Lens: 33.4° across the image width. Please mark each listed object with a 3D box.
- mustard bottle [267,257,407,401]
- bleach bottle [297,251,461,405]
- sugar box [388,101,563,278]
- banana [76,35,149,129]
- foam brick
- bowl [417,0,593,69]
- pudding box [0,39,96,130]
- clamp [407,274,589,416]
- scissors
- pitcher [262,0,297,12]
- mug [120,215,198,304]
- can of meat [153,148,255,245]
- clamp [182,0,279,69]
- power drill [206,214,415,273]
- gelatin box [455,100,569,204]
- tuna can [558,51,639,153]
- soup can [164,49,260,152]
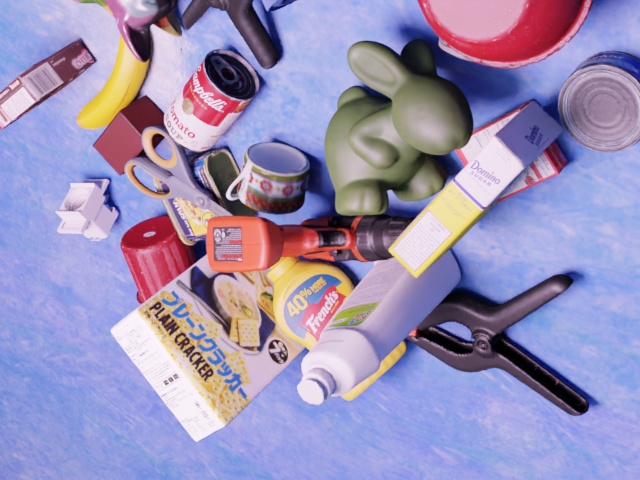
[{"bbox_3d":[0.004,0.083,1.214,0.096,0.058,0.191,-42,88,0],"label":"mustard bottle"},{"bbox_3d":[0.048,0.086,1.073,0.103,0.250,0.068,-22,103,41],"label":"bleach bottle"},{"bbox_3d":[0.144,-0.045,0.993,0.048,0.093,0.176,46,133,4],"label":"sugar box"},{"bbox_3d":[-0.238,-0.188,1.252,0.198,0.037,0.070,-57,50,38],"label":"banana"},{"bbox_3d":[-0.222,-0.124,1.265,0.051,0.052,0.078,49,132,-1],"label":"foam brick"},{"bbox_3d":[0.136,-0.211,0.861,0.162,0.055,0.162,15,121,27],"label":"bowl"},{"bbox_3d":[-0.330,-0.184,1.262,0.090,0.113,0.039,-27,103,42],"label":"pudding box"},{"bbox_3d":[0.187,0.112,1.138,0.210,0.036,0.164,-3,114,38],"label":"clamp"},{"bbox_3d":[-0.134,-0.065,1.192,0.202,0.016,0.096,20,119,22],"label":"scissors"},{"bbox_3d":[-0.054,-0.340,0.979,0.149,0.144,0.243,-28,96,30],"label":"pitcher"},{"bbox_3d":[-0.195,0.018,1.309,0.093,0.117,0.081,-20,120,-5],"label":"mug"},{"bbox_3d":[-0.133,-0.052,1.246,0.084,0.057,0.102,-12,109,37],"label":"can of meat"},{"bbox_3d":[-0.105,-0.252,1.087,0.120,0.039,0.171,19,149,22],"label":"clamp"},{"bbox_3d":[-0.007,0.001,1.096,0.185,0.187,0.057,-4,88,49],"label":"power drill"},{"bbox_3d":[0.183,-0.083,1.028,0.089,0.030,0.073,-27,98,42],"label":"gelatin box"},{"bbox_3d":[0.257,-0.122,0.951,0.086,0.033,0.086,17,125,25],"label":"tuna can"},{"bbox_3d":[-0.120,-0.151,1.169,0.068,0.068,0.102,48,133,1],"label":"soup can"}]
